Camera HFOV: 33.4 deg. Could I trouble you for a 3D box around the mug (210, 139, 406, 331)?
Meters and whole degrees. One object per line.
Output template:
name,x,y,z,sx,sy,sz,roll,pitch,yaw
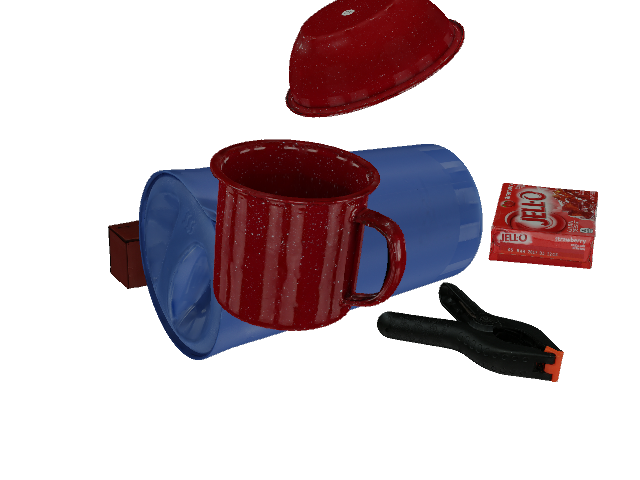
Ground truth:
mug,-0.007,0.000,0.589,0.117,0.081,0.093,17,26,23

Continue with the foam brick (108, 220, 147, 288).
foam brick,-0.167,0.010,1.069,0.078,0.051,0.053,-11,22,-28

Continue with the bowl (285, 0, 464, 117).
bowl,0.035,-0.167,0.888,0.162,0.055,0.162,-20,28,11

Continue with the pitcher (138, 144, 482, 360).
pitcher,-0.008,-0.001,0.800,0.242,0.145,0.149,-12,37,-31

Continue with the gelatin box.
gelatin box,0.166,-0.012,0.791,0.073,0.030,0.089,6,25,14

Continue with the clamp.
clamp,0.152,0.084,1.007,0.172,0.039,0.120,19,32,25
